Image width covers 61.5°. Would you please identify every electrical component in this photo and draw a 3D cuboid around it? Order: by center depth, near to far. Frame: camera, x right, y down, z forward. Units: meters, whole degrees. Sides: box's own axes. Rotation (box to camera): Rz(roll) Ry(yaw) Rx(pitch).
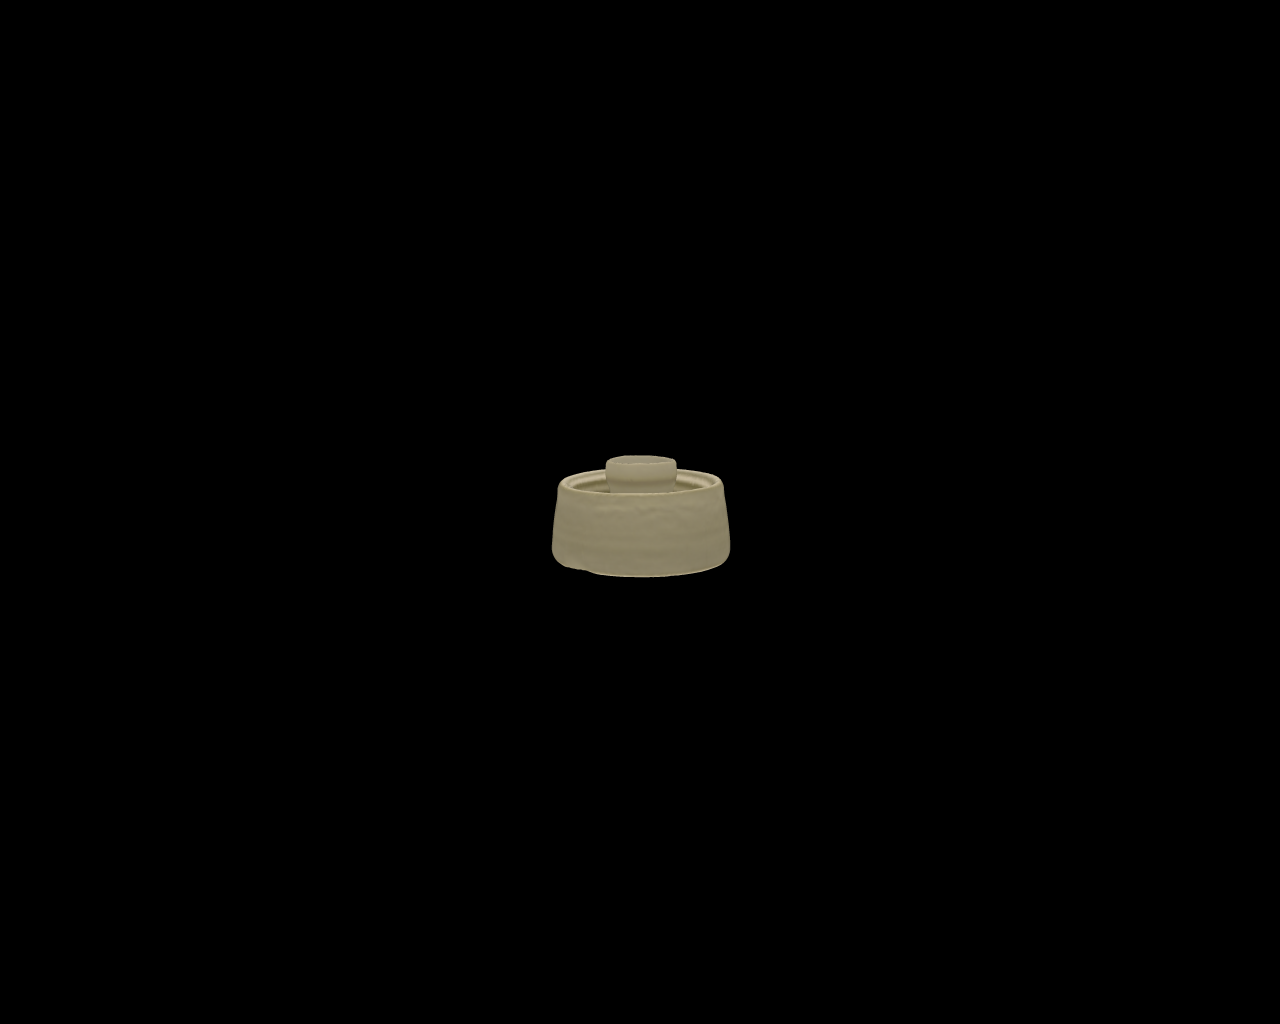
[{"bbox_3d":[0.001,-0.003,0.650,0.108,0.060,0.108,0,11,0],"label":"electrical component"}]
